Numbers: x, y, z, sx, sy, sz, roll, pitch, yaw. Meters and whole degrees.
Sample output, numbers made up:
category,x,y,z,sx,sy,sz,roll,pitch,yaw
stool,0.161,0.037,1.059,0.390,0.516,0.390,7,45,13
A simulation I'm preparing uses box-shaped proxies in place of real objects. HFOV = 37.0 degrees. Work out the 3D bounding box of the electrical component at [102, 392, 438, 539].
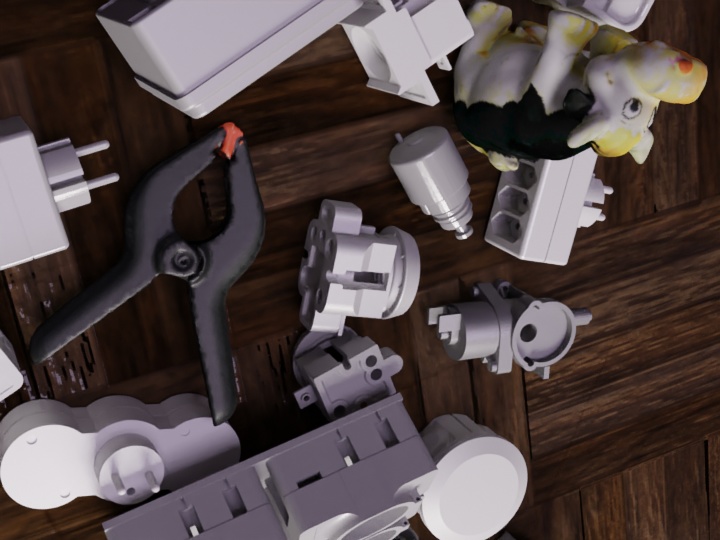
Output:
category,x,y,z,sx,sy,sz,roll,pitch,yaw
electrical component,-0.051,0.155,0.650,0.186,0.060,0.105,-22,156,-17

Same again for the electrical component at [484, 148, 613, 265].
category,x,y,z,sx,sy,sz,roll,pitch,yaw
electrical component,0.134,-0.048,0.705,0.076,0.047,0.083,7,104,-27

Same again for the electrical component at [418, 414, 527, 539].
category,x,y,z,sx,sy,sz,roll,pitch,yaw
electrical component,0.070,0.142,0.738,0.080,0.051,0.080,-8,110,-22

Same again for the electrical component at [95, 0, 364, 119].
category,x,y,z,sx,sy,sz,roll,pitch,yaw
electrical component,-0.069,-0.135,0.548,0.109,0.109,0.056,-37,116,-9

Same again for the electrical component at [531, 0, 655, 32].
category,x,y,z,sx,sy,sz,roll,pitch,yaw
electrical component,0.128,-0.187,0.648,0.095,0.059,0.053,24,96,-29

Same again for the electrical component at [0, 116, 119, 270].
category,x,y,z,sx,sy,sz,roll,pitch,yaw
electrical component,-0.167,-0.047,0.568,0.077,0.047,0.065,-20,114,-18

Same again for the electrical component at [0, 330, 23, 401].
category,x,y,z,sx,sy,sz,roll,pitch,yaw
electrical component,-0.224,0.034,0.565,0.050,0.056,0.089,-35,118,-10

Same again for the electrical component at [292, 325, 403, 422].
category,x,y,z,sx,sy,sz,roll,pitch,yaw
electrical component,-0.014,0.062,0.670,0.066,0.055,0.048,-28,117,-14

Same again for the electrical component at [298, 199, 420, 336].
category,x,y,z,sx,sy,sz,roll,pitch,yaw
electrical component,0.000,0.000,0.655,0.057,0.058,0.078,6,105,-23

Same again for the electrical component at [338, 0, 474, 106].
category,x,y,z,sx,sy,sz,roll,pitch,yaw
electrical component,0.028,-0.141,0.629,0.064,0.042,0.081,-37,119,-13

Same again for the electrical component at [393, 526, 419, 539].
category,x,y,z,sx,sy,sz,roll,pitch,yaw
electrical component,0.010,0.199,0.734,0.066,0.048,0.055,21,105,-29

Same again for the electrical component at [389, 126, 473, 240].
category,x,y,z,sx,sy,sz,roll,pitch,yaw
electrical component,0.049,-0.053,0.669,0.040,0.040,0.078,-36,118,-10

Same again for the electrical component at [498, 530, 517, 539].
category,x,y,z,sx,sy,sz,roll,pitch,yaw
electrical component,0.127,0.234,0.773,0.055,0.089,0.050,-47,119,-4

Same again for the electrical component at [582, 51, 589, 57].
category,x,y,z,sx,sy,sz,roll,pitch,yaw
electrical component,0.155,-0.110,0.689,0.066,0.055,0.048,39,89,-30

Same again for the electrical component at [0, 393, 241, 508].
category,x,y,z,sx,sy,sz,roll,pitch,yaw
electrical component,-0.135,0.110,0.620,0.138,0.074,0.052,1,107,-25
